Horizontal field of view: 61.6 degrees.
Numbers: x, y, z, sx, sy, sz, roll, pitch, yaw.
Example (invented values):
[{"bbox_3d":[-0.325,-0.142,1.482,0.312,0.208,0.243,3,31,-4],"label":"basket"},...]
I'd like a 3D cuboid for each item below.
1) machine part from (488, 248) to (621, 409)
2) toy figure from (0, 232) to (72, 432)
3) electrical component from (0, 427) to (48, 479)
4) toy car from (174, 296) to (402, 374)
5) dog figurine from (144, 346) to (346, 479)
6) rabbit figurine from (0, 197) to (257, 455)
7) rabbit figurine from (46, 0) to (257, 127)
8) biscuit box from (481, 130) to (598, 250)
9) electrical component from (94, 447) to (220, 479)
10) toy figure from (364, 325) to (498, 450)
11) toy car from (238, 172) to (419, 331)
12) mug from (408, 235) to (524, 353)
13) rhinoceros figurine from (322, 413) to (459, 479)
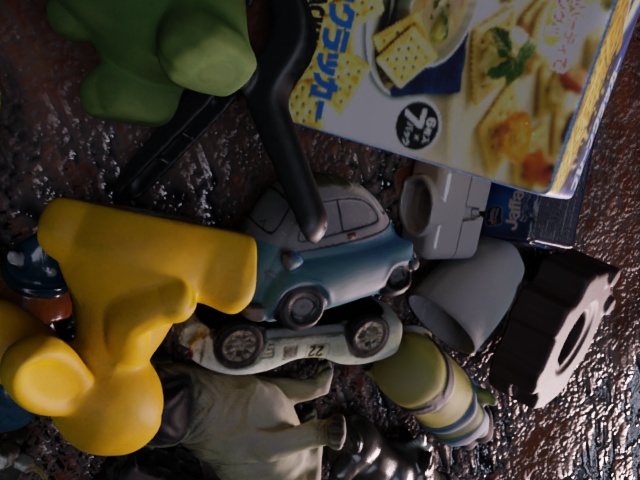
[{"bbox_3d":[0.251,0.095,0.572,0.179,0.056,0.179,-27,131,-35],"label":"machine part"},{"bbox_3d":[-0.217,0.061,0.389,0.058,0.064,0.154,19,97,10],"label":"toy figure"},{"bbox_3d":[-0.266,0.190,0.422,0.078,0.045,0.102,32,94,-31],"label":"electrical component"},{"bbox_3d":[-0.023,0.076,0.469,0.202,0.074,0.056,0,113,-24],"label":"toy car"},{"bbox_3d":[-0.088,0.181,0.479,0.191,0.121,0.172,6,103,-11],"label":"dog figurine"},{"bbox_3d":[-0.132,0.064,0.352,0.162,0.122,0.173,3,102,-55],"label":"rabbit figurine"},{"bbox_3d":[-0.124,-0.162,0.293,0.170,0.121,0.159,16,76,-50],"label":"rabbit figurine"},{"bbox_3d":[0.209,-0.094,0.496,0.063,0.059,0.202,10,92,-28],"label":"biscuit box"},{"bbox_3d":[-0.151,0.251,0.488,0.134,0.058,0.115,39,92,-30],"label":"electrical component"},{"bbox_3d":[0.124,0.158,0.555,0.082,0.089,0.180,-46,117,-8],"label":"toy figure"},{"bbox_3d":[-0.001,-0.001,0.430,0.162,0.109,0.102,-13,116,-20],"label":"toy car"},{"bbox_3d":[0.160,0.055,0.540,0.107,0.081,0.109,-46,115,-14],"label":"mug"},{"bbox_3d":[0.071,0.248,0.581,0.190,0.073,0.112,39,80,-28],"label":"rhinoceros figurine"}]
